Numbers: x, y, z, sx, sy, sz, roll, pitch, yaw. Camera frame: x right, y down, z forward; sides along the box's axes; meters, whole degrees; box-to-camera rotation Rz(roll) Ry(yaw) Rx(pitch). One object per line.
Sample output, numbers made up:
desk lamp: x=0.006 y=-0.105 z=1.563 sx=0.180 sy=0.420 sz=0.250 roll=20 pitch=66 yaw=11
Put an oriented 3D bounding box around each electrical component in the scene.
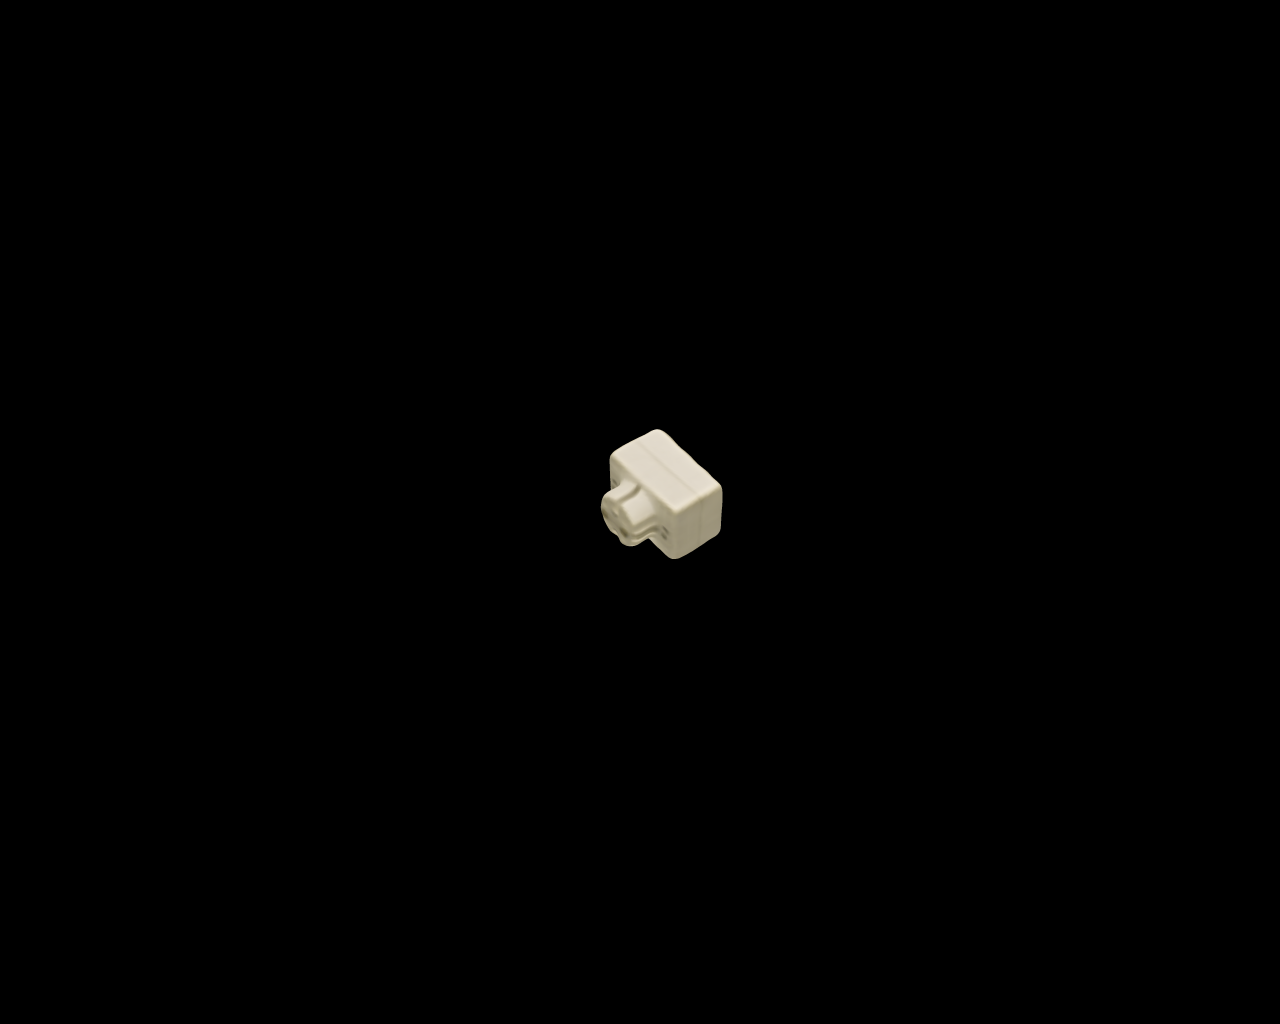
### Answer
electrical component: x=0.001 y=-0.003 z=0.650 sx=0.077 sy=0.047 sz=0.066 roll=-30 pitch=54 yaw=-24
